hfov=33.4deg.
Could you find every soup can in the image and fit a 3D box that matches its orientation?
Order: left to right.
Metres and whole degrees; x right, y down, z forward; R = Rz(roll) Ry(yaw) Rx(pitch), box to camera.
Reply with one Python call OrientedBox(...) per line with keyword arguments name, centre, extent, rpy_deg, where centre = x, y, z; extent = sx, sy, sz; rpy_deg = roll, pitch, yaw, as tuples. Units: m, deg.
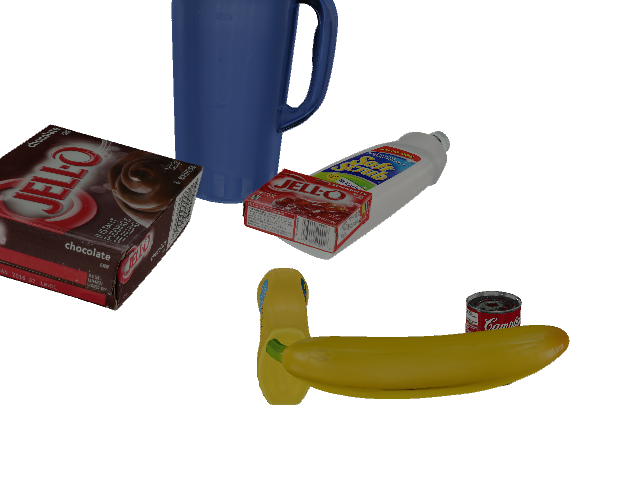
OrientedBox(name="soup can", centre=(0.215, 0.122, 1.331), extent=(0.068, 0.102, 0.068), rpy_deg=(-1, 18, 0))

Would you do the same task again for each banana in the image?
OrientedBox(name="banana", centre=(0.062, 0.072, 0.670), extent=(0.198, 0.037, 0.069), rpy_deg=(0, 25, 2))

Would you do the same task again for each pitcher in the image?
OrientedBox(name="pitcher", centre=(-0.080, -0.163, 1.089), extent=(0.144, 0.243, 0.149), rpy_deg=(-9, 30, -26))

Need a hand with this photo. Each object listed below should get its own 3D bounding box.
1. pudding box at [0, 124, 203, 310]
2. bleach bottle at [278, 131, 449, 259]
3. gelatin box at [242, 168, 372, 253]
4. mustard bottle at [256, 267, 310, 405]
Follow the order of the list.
OrientedBox(name="pudding box", centre=(-0.119, -0.015, 0.528), extent=(0.090, 0.039, 0.113), rpy_deg=(17, 24, 6))
OrientedBox(name="bleach bottle", centre=(0.059, -0.069, 1.242), extent=(0.103, 0.068, 0.250), rpy_deg=(27, 44, 33))
OrientedBox(name="gelatin box", centre=(-0.011, -0.027, 0.913), extent=(0.089, 0.030, 0.073), rpy_deg=(18, 31, 21))
OrientedBox(name="mustard bottle", centre=(-0.039, 0.084, 1.140), extent=(0.058, 0.096, 0.191), rpy_deg=(0, 28, -3))
